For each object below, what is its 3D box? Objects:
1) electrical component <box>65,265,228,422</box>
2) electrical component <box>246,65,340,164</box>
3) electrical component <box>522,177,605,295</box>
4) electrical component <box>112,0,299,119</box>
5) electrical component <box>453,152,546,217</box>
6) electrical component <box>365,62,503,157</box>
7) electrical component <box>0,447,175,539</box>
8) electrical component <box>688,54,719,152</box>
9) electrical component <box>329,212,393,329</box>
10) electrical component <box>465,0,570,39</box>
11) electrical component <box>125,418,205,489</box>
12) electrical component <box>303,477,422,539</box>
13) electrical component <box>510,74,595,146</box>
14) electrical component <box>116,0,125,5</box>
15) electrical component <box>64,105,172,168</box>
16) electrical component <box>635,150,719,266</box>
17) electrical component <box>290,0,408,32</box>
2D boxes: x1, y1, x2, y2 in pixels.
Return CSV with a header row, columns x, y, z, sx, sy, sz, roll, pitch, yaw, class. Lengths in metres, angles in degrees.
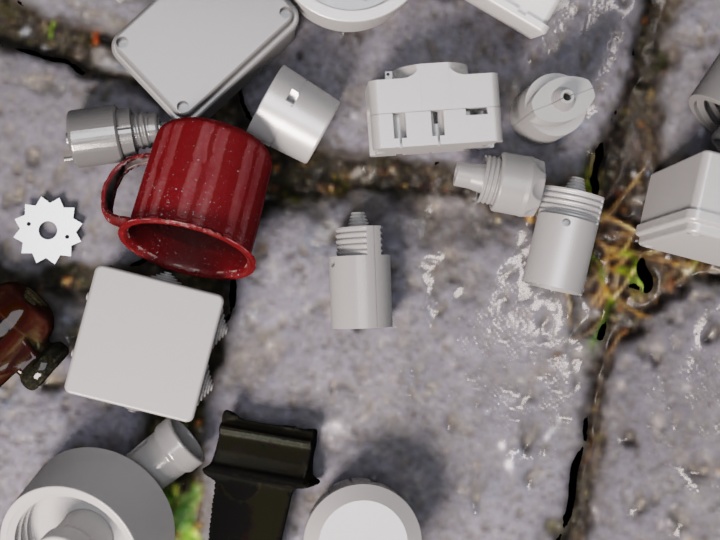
x,y,z,sx,sy,sz,roll,pitch,yaw,class
-0.145,0.050,0.740,0.100,0.048,0.099,14,88,-3,electrical component
-0.046,-0.107,0.748,0.047,0.055,0.055,29,87,-6,electrical component
0.145,-0.026,0.763,0.043,0.043,0.081,14,88,-3,electrical component
-0.105,-0.161,0.743,0.113,0.057,0.078,-43,92,-3,electrical component
0.098,-0.063,0.761,0.062,0.043,0.043,11,88,-2,electrical component
0.051,-0.113,0.755,0.089,0.050,0.055,-4,90,-3,electrical component
-0.184,0.179,0.710,0.108,0.060,0.108,4,107,12,electrical component
0.278,-0.102,0.744,0.108,0.108,0.060,40,93,-2,electrical component
0.000,0.000,0.753,0.043,0.043,0.081,-2,89,-4,electrical component
0.097,-0.203,0.737,0.100,0.099,0.048,30,100,-2,electrical component
-0.138,0.131,0.745,0.046,0.040,0.040,-38,91,1,electrical component
0.001,0.185,0.746,0.080,0.051,0.080,0,89,-4,electrical component
0.134,-0.113,0.745,0.043,0.081,0.043,0,89,-4,electrical component
-0.167,-0.228,0.747,0.055,0.048,0.066,-40,91,4,electrical component
-0.168,-0.095,0.746,0.078,0.040,0.040,-8,89,-4,electrical component
0.261,-0.036,0.738,0.109,0.109,0.056,14,85,-3,electrical component
-0.008,-0.218,0.748,0.108,0.060,0.108,0,89,-4,electrical component
